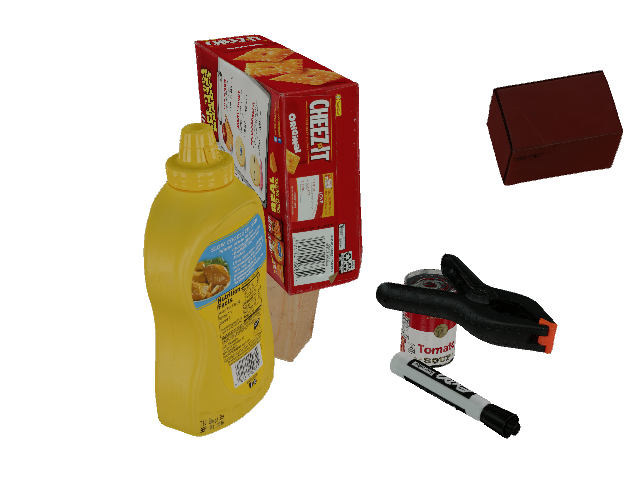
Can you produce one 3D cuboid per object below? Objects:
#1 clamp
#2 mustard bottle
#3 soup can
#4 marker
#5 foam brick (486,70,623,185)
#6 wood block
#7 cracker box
[{"bbox_3d":[0.152,0.058,1.022,0.172,0.039,0.120,21,36,27],"label":"clamp"},{"bbox_3d":[-0.070,0.020,0.667,0.058,0.192,0.096,14,30,29],"label":"mustard bottle"},{"bbox_3d":[0.132,0.095,1.296,0.068,0.102,0.068,1,24,-1],"label":"soup can"},{"bbox_3d":[0.100,0.116,0.802,0.020,0.020,0.121,0,19,-43],"label":"marker"},{"bbox_3d":[0.160,-0.077,0.733,0.078,0.051,0.053,-9,-25,-1],"label":"foam brick"},{"bbox_3d":[-0.051,0.042,1.420,0.090,0.206,0.090,14,21,13],"label":"wood block"},{"bbox_3d":[-0.038,-0.073,0.894,0.072,0.164,0.214,-10,24,-20],"label":"cracker box"}]
